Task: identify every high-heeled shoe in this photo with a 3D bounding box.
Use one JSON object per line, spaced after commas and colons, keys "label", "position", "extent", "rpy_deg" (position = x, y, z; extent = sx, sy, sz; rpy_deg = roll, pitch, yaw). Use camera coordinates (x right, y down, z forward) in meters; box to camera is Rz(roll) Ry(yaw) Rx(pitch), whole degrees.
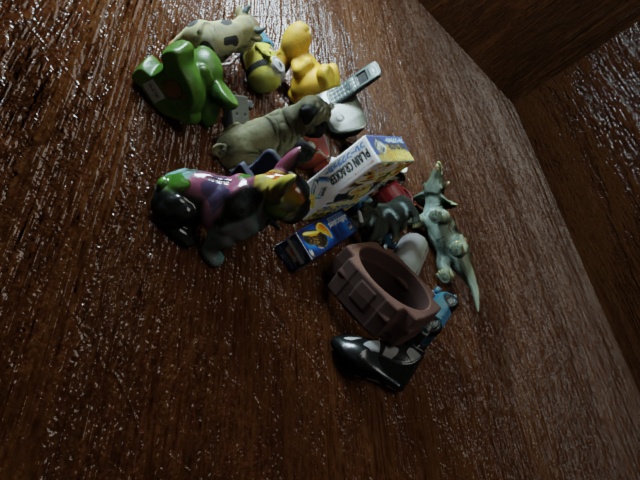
{"label": "high-heeled shoe", "position": [0.112, 0.218, 1.024], "extent": [0.145, 0.086, 0.248], "rpy_deg": [32, 8, 18]}

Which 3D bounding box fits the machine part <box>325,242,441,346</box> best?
{"label": "machine part", "position": [0.122, 0.101, 1.048], "extent": [0.201, 0.087, 0.201], "rpy_deg": [46, 26, 20]}

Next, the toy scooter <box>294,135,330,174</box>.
{"label": "toy scooter", "position": [-0.026, -0.208, 1.169], "extent": [0.183, 0.075, 0.135], "rpy_deg": [38, 37, -52]}

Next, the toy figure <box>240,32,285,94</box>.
{"label": "toy figure", "position": [-0.138, -0.407, 1.209], "extent": [0.082, 0.089, 0.180], "rpy_deg": [9, 47, -54]}

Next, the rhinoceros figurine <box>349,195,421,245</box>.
{"label": "rhinoceros figurine", "position": [0.137, -0.046, 1.184], "extent": [0.190, 0.073, 0.112], "rpy_deg": [-20, 96, -29]}

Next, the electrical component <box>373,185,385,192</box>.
{"label": "electrical component", "position": [0.107, -0.148, 1.328], "extent": [0.119, 0.048, 0.075], "rpy_deg": [12, 53, -48]}

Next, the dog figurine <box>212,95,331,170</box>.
{"label": "dog figurine", "position": [-0.088, -0.203, 0.992], "extent": [0.121, 0.190, 0.172], "rpy_deg": [57, 34, 1]}

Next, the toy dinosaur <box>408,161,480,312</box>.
{"label": "toy dinosaur", "position": [0.348, -0.003, 1.465], "extent": [0.192, 0.131, 0.404], "rpy_deg": [-14, 79, -55]}

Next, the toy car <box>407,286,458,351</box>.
{"label": "toy car", "position": [0.225, 0.163, 1.177], "extent": [0.103, 0.109, 0.161], "rpy_deg": [38, 42, 14]}

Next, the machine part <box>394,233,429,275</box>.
{"label": "machine part", "position": [0.201, 0.051, 1.252], "extent": [0.079, 0.079, 0.243], "rpy_deg": [51, 33, -9]}

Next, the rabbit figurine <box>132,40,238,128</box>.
{"label": "rabbit figurine", "position": [-0.216, -0.287, 0.961], "extent": [0.159, 0.121, 0.170], "rpy_deg": [52, 35, -20]}

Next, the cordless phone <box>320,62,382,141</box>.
{"label": "cordless phone", "position": [0.095, -0.352, 1.366], "extent": [0.088, 0.184, 0.146], "rpy_deg": [16, 50, -52]}

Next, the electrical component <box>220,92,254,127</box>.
{"label": "electrical component", "position": [-0.172, -0.260, 1.071], "extent": [0.102, 0.045, 0.078], "rpy_deg": [-23, 109, -55]}

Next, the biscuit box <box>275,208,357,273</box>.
{"label": "biscuit box", "position": [-0.002, -0.003, 1.048], "extent": [0.063, 0.059, 0.202], "rpy_deg": [57, 32, 1]}

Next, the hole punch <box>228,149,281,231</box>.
{"label": "hole punch", "position": [-0.107, -0.079, 0.925], "extent": [0.142, 0.116, 0.092], "rpy_deg": [50, 37, -4]}

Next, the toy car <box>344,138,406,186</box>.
{"label": "toy car", "position": [0.138, -0.197, 1.393], "extent": [0.202, 0.053, 0.089], "rpy_deg": [29, 11, -34]}

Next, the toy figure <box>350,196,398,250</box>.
{"label": "toy figure", "position": [0.126, -0.041, 1.251], "extent": [0.154, 0.064, 0.058], "rpy_deg": [55, -5, -11]}

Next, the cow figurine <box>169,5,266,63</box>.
{"label": "cow figurine", "position": [-0.197, -0.412, 1.091], "extent": [0.085, 0.127, 0.195], "rpy_deg": [58, 35, -3]}

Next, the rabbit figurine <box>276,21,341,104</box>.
{"label": "rabbit figurine", "position": [-0.044, -0.421, 1.272], "extent": [0.122, 0.162, 0.173], "rpy_deg": [-50, 126, -55]}

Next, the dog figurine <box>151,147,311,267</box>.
{"label": "dog figurine", "position": [-0.123, -0.071, 0.806], "extent": [0.191, 0.219, 0.108], "rpy_deg": [40, 32, -25]}
